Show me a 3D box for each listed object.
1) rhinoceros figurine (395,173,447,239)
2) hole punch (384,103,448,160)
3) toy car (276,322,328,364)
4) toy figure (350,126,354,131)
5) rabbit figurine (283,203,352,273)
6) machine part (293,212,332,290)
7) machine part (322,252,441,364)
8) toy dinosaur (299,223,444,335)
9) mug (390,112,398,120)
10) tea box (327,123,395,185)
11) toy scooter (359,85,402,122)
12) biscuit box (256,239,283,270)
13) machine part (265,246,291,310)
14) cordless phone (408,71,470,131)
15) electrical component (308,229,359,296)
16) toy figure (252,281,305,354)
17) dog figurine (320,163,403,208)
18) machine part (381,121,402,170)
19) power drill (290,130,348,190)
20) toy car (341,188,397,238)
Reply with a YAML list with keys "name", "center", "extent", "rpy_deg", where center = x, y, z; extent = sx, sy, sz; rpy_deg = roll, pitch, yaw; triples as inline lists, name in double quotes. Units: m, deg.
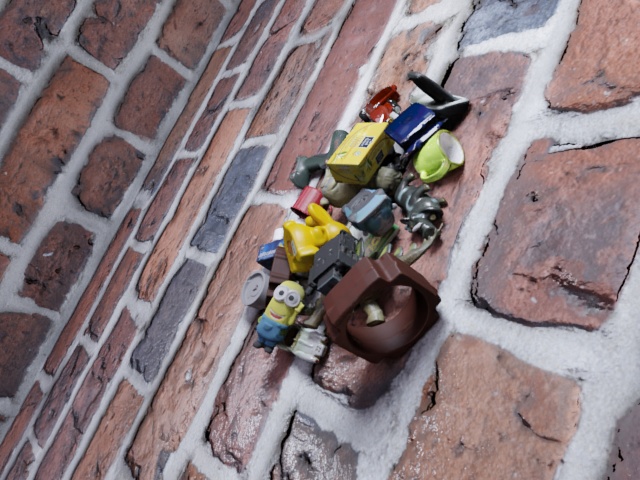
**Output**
- name: "rhinoceros figurine"
  center: [0.224, -0.072, 1.224]
  extent: [0.112, 0.073, 0.190]
  rpy_deg: [-45, 36, 16]
- name: "hole punch"
  center: [0.221, -0.263, 1.272]
  extent: [0.142, 0.092, 0.116]
  rpy_deg: [-39, 6, 6]
- name: "toy car"
  center: [-0.051, 0.249, 1.328]
  extent: [0.202, 0.056, 0.073]
  rpy_deg: [9, 71, 54]
- name: "toy figure"
  center: [0.106, -0.262, 1.533]
  extent: [0.064, 0.057, 0.154]
  rpy_deg: [-6, 53, 21]
- name: "rabbit figurine"
  center: [-0.003, -0.004, 1.363]
  extent: [0.121, 0.173, 0.162]
  rpy_deg: [104, 152, -56]
- name: "machine part"
  center: [-0.012, 0.031, 1.434]
  extent: [0.079, 0.079, 0.243]
  rpy_deg: [-7, 58, 49]
- name: "machine part"
  center: [0.121, 0.136, 1.073]
  extent: [0.201, 0.201, 0.087]
  rpy_deg: [-47, 33, 15]
- name: "toy dinosaur"
  center: [0.091, 0.096, 1.217]
  extent: [0.471, 0.105, 0.198]
  rpy_deg: [-24, 46, 44]
- name: "mug"
  center: [0.219, -0.289, 1.381]
  extent: [0.080, 0.109, 0.107]
  rpy_deg: [-56, 22, 14]
- name: "tea box"
  center: [0.104, -0.217, 1.338]
  extent: [0.098, 0.068, 0.169]
  rpy_deg: [6, 48, 36]
- name: "toy scooter"
  center: [0.182, -0.369, 1.513]
  extent: [0.135, 0.075, 0.184]
  rpy_deg: [-47, 31, 17]
- name: "biscuit box"
  center: [-0.099, 0.035, 1.552]
  extent: [0.203, 0.062, 0.059]
  rpy_deg: [-16, 50, 44]
- name: "machine part"
  center: [-0.106, 0.108, 1.438]
  extent: [0.179, 0.056, 0.179]
  rpy_deg: [-166, 88, -88]
- name: "cordless phone"
  center: [0.258, -0.355, 1.308]
  extent: [0.088, 0.184, 0.147]
  rpy_deg: [-59, 34, 6]
- name: "electrical component"
  center: [0.030, 0.058, 1.195]
  extent: [0.115, 0.058, 0.134]
  rpy_deg: [-46, 23, 34]
- name: "toy figure"
  center: [-0.102, 0.184, 1.317]
  extent: [0.180, 0.082, 0.089]
  rpy_deg: [-65, 13, 6]
- name: "dog figurine"
  center: [0.103, -0.132, 1.376]
  extent: [0.172, 0.121, 0.191]
  rpy_deg: [-56, 35, -4]
- name: "machine part"
  center: [0.176, -0.242, 1.415]
  extent: [0.084, 0.039, 0.138]
  rpy_deg: [-16, 80, 50]
- name: "power drill"
  center: [0.005, -0.214, 1.606]
  extent: [0.207, 0.086, 0.232]
  rpy_deg: [-19, 48, 47]
- name: "toy car"
  center: [0.122, -0.057, 1.272]
  extent: [0.109, 0.103, 0.162]
  rpy_deg: [-43, 16, -3]
